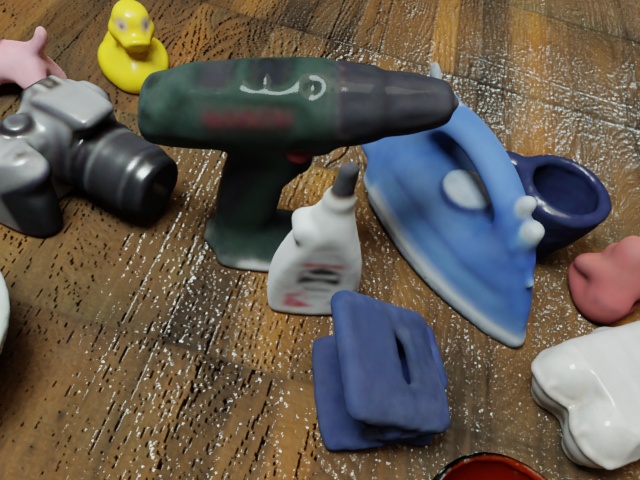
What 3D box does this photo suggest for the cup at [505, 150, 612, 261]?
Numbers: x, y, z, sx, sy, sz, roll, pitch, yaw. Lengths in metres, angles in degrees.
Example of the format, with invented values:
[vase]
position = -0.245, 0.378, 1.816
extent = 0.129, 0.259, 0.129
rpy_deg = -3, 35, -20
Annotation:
[cup]
position = 0.215, -0.030, 0.579
extent = 0.117, 0.095, 0.092
rpy_deg = 36, 53, 15

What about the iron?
[iron]
position = 0.142, -0.040, 0.539
extent = 0.119, 0.141, 0.257
rpy_deg = -15, 57, -23

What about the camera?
[camera]
position = -0.208, -0.071, 0.507
extent = 0.136, 0.101, 0.143
rpy_deg = 28, 51, 9

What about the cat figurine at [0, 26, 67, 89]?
[cat figurine]
position = -0.329, -0.198, 0.568
extent = 0.128, 0.118, 0.067
rpy_deg = 10, 51, -6

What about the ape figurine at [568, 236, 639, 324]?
[ape figurine]
position = 0.286, 0.032, 0.548
extent = 0.077, 0.092, 0.076
rpy_deg = 32, 52, 13

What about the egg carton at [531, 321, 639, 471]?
[egg carton]
position = 0.256, 0.126, 0.481
extent = 0.150, 0.069, 0.107
rpy_deg = -10, 55, -20

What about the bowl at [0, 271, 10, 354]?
[bowl]
position = -0.295, 0.074, 0.388
extent = 0.167, 0.075, 0.167
rpy_deg = 7, 51, -8

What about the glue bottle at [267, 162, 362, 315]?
[glue bottle]
position = 0.004, 0.002, 0.453
extent = 0.078, 0.173, 0.037
rpy_deg = 1, 52, -12

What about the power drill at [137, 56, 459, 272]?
[power drill]
position = -0.027, -0.061, 0.472
extent = 0.230, 0.208, 0.075
rpy_deg = 7, 51, -8

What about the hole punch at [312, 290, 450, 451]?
[hole punch]
position = 0.050, 0.097, 0.441
extent = 0.101, 0.091, 0.108
rpy_deg = 1, 52, -13

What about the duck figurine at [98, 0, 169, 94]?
[duck figurine]
position = -0.210, -0.228, 0.640
extent = 0.078, 0.086, 0.104
rpy_deg = -11, 56, -21
